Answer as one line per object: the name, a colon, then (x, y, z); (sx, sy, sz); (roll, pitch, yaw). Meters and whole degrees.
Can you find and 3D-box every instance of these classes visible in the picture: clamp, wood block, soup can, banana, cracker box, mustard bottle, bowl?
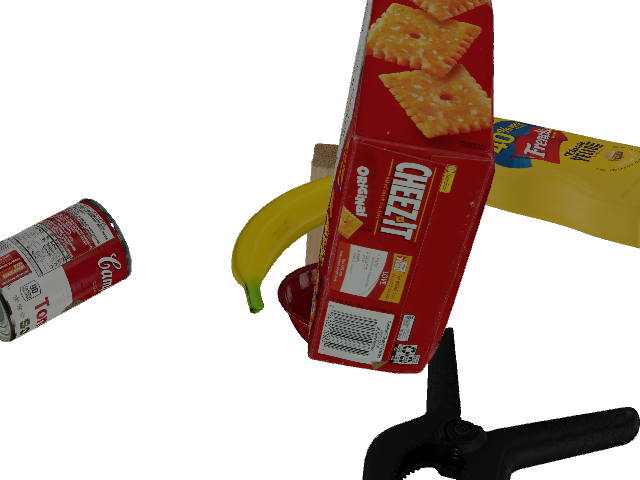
clamp: (0.088, 0.133, 0.714); (0.209, 0.036, 0.165); (-27, 39, -35)
wood block: (0.028, -0.012, 1.384); (0.090, 0.206, 0.090); (5, 25, 2)
soup can: (-0.198, 0.021, 0.771); (0.102, 0.068, 0.069); (-31, 18, -33)
banana: (-0.006, -0.014, 0.865); (0.197, 0.069, 0.037); (-36, -11, -30)
cracker box: (0.048, -0.060, 0.582); (0.072, 0.213, 0.164); (10, -44, 0)
mustard bottle: (0.162, -0.051, 0.786); (0.192, 0.058, 0.096); (17, 36, 30)
bowl: (0.035, 0.080, 1.120); (0.162, 0.055, 0.162); (3, 26, -2)
